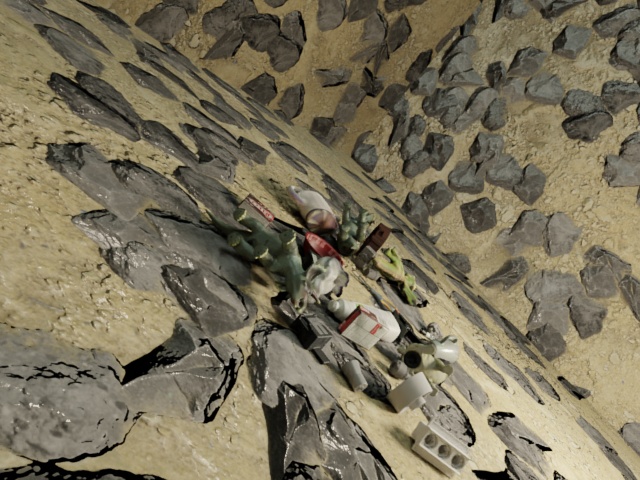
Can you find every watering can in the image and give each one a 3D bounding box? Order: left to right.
[{"bbox_3d":[0.006,-0.101,2.010,0.344,0.103,0.229,30,20,-40],"label":"watering can"}]

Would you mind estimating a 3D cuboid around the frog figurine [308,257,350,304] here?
[{"bbox_3d":[-0.012,0.111,1.406,0.160,0.124,0.136,-5,-12,-26],"label":"frog figurine"}]

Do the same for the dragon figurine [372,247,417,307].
[{"bbox_3d":[0.313,0.156,2.037,0.121,0.244,0.411,-40,-11,16],"label":"dragon figurine"}]
